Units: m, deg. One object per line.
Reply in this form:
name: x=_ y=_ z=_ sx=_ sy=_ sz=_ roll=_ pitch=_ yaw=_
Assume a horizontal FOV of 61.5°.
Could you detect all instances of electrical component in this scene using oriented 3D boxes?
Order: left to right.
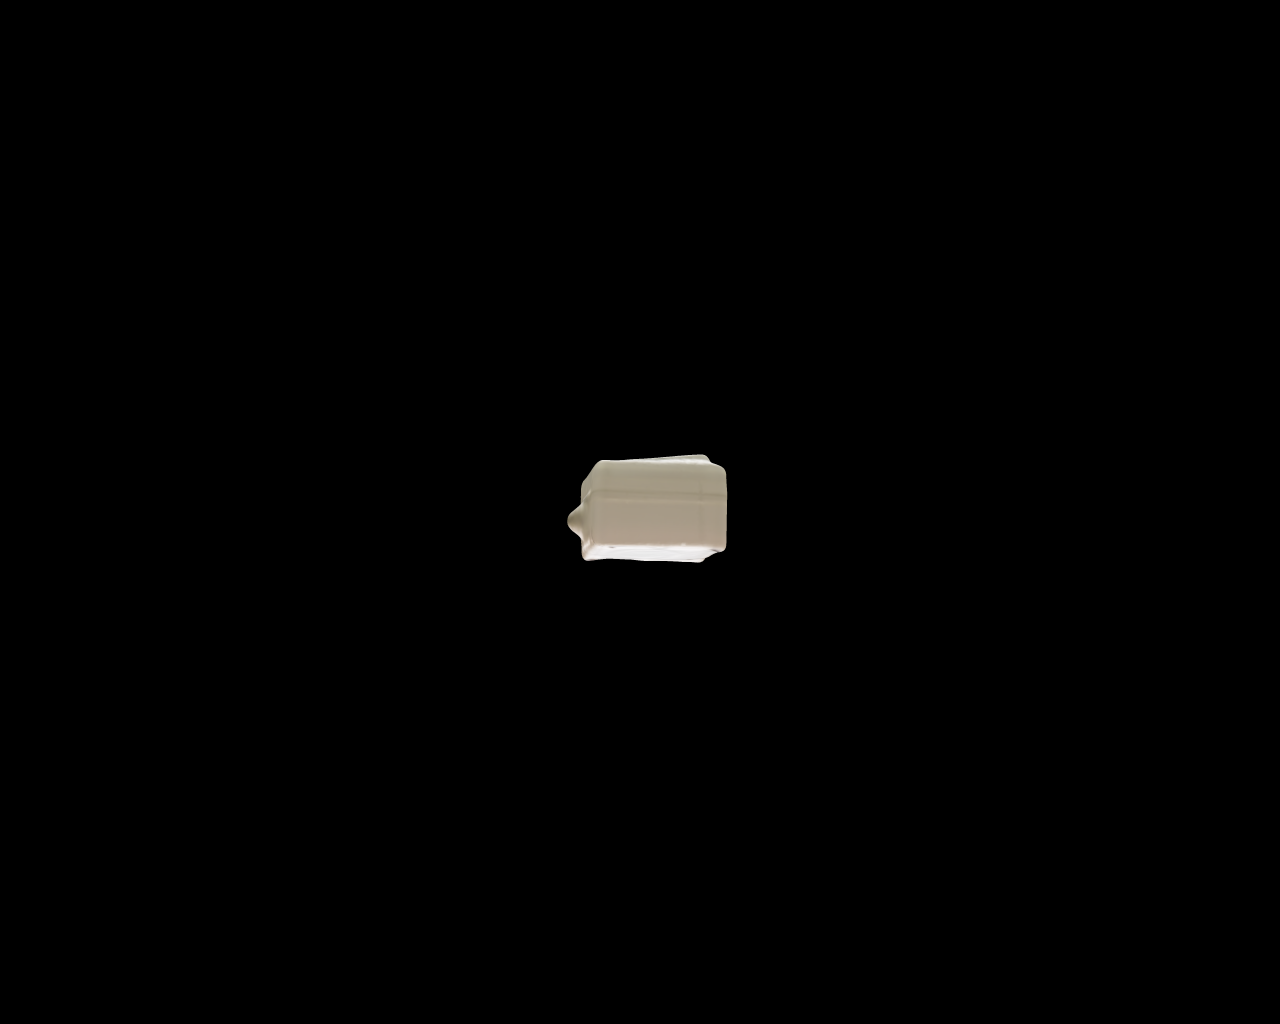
electrical component: x=0.001 y=-0.003 z=0.650 sx=0.096 sy=0.061 sz=0.061 roll=2 pitch=-11 yaw=-12
